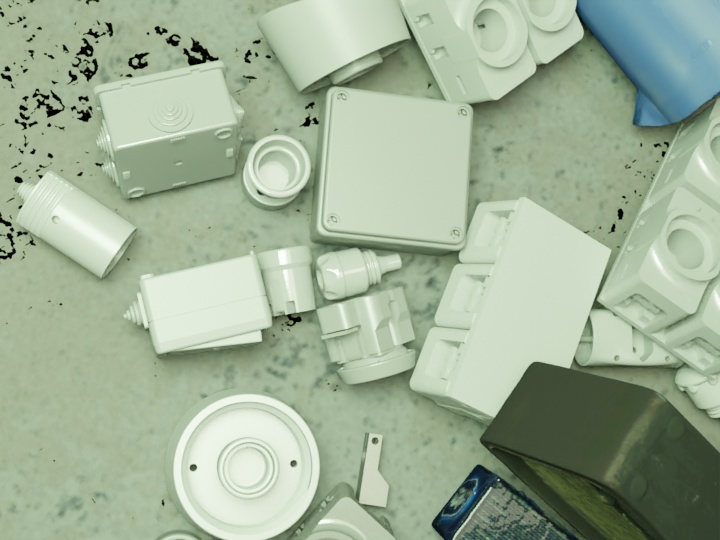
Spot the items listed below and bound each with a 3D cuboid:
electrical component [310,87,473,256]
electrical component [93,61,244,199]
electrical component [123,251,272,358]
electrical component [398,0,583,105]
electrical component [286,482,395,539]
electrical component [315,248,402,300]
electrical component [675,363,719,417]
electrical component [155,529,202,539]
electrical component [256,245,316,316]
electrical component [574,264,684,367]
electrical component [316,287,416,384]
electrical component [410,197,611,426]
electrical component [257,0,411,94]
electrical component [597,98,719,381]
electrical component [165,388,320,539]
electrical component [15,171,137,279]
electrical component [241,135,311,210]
[{"bbox_3d":[0.022,-0.070,0.787,0.109,0.056,0.108,6,82,-10],"label":"electrical component"},{"bbox_3d":[-0.130,-0.093,0.739,0.100,0.099,0.048,-14,73,-13],"label":"electrical component"},{"bbox_3d":[-0.113,0.030,0.744,0.096,0.062,0.061,-13,85,-13],"label":"electrical component"},{"bbox_3d":[0.079,-0.226,0.778,0.105,0.060,0.186,-38,110,-25],"label":"electrical component"},{"bbox_3d":[-0.023,0.197,0.734,0.050,0.056,0.089,43,88,-3],"label":"electrical component"},{"bbox_3d":[0.000,0.000,0.784,0.061,0.035,0.035,-13,85,-14],"label":"electrical component"},{"bbox_3d":[0.275,0.093,0.822,0.048,0.048,0.062,-37,97,-13],"label":"electrical component"},{"bbox_3d":[-0.122,0.198,0.719,0.043,0.062,0.043,1,82,-11],"label":"electrical component"},{"bbox_3d":[-0.052,0.008,0.771,0.040,0.040,0.046,-10,89,-12],"label":"electrical component"},{"bbox_3d":[0.204,0.034,0.816,0.077,0.043,0.079,2,82,-11],"label":"electrical component"},{"bbox_3d":[0.007,0.047,0.764,0.078,0.058,0.057,-15,90,-54],"label":"electrical component"},{"bbox_3d":[0.107,0.035,0.779,0.089,0.062,0.150,28,77,-26],"label":"electrical component"},{"bbox_3d":[-0.016,-0.169,0.773,0.099,0.099,0.064,-27,95,-13],"label":"electrical component"},{"bbox_3d":[0.268,-0.028,0.803,0.105,0.060,0.186,34,61,-5],"label":"electrical component"},{"bbox_3d":[-0.079,0.134,0.737,0.108,0.060,0.108,1,82,-11],"label":"electrical component"},{"bbox_3d":[-0.201,-0.034,0.744,0.081,0.043,0.043,34,77,-5],"label":"electrical component"},{"bbox_3d":[-0.061,-0.069,0.770,0.045,0.055,0.045,1,82,-11],"label":"electrical component"}]
